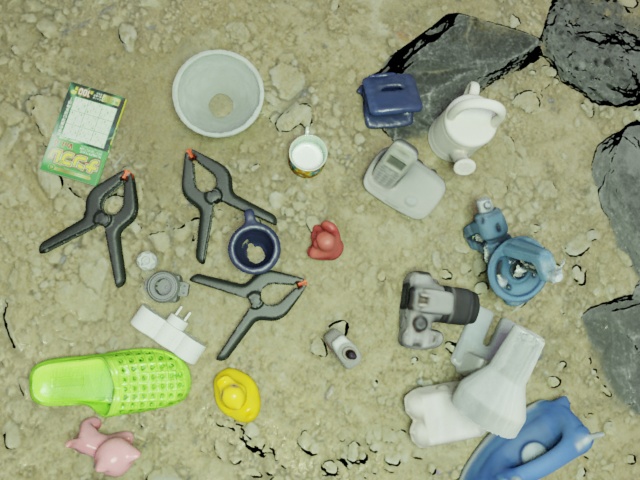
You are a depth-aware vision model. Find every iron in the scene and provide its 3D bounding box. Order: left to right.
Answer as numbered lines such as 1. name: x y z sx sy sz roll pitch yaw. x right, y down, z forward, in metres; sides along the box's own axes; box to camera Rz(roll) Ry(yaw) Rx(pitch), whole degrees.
1. iron: 0.375 0.390 1.019 0.258 0.141 0.118 -30 87 -8

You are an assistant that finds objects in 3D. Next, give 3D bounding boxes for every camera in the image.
1. camera: 0.221 0.134 1.054 0.137 0.100 0.143 7 83 -4

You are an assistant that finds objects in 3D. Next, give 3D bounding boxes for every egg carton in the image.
1. egg carton: 0.231 0.317 1.050 0.150 0.069 0.107 -10 85 -6

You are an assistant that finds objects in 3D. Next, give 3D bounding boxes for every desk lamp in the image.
1. desk lamp: 0.302 0.221 0.995 0.118 0.213 0.203 25 82 -2

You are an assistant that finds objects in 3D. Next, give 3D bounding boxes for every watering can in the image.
1. watering can: 0.273 -0.207 1.049 0.101 0.194 0.173 -11 85 -6

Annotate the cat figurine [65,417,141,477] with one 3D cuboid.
1. cat figurine: -0.364 0.357 0.965 0.128 0.117 0.067 20 82 -3

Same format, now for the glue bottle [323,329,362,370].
1. glue bottle: 0.044 0.193 0.994 0.037 0.173 0.078 -40 88 -8

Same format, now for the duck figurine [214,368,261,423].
1. duck figurine: -0.148 0.279 1.010 0.077 0.086 0.104 -35 88 -8

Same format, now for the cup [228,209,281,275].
1. cup: -0.120 0.006 1.039 0.092 0.095 0.118 -10 85 -6

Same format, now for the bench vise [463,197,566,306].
1. bench vise: 0.335 0.025 1.016 0.121 0.219 0.207 -43 89 -8

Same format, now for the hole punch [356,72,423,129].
1. hole punch: 0.133 -0.274 1.096 0.108 0.091 0.101 -7 84 -6

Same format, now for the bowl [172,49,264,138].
1. bowl: -0.187 -0.264 1.073 0.167 0.074 0.167 1 84 -5

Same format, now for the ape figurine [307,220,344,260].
1. ape figurine: 0.010 0.004 1.053 0.078 0.092 0.076 -43 89 -8

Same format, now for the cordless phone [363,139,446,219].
1. cordless phone: 0.163 -0.114 1.033 0.147 0.185 0.094 29 82 -1
